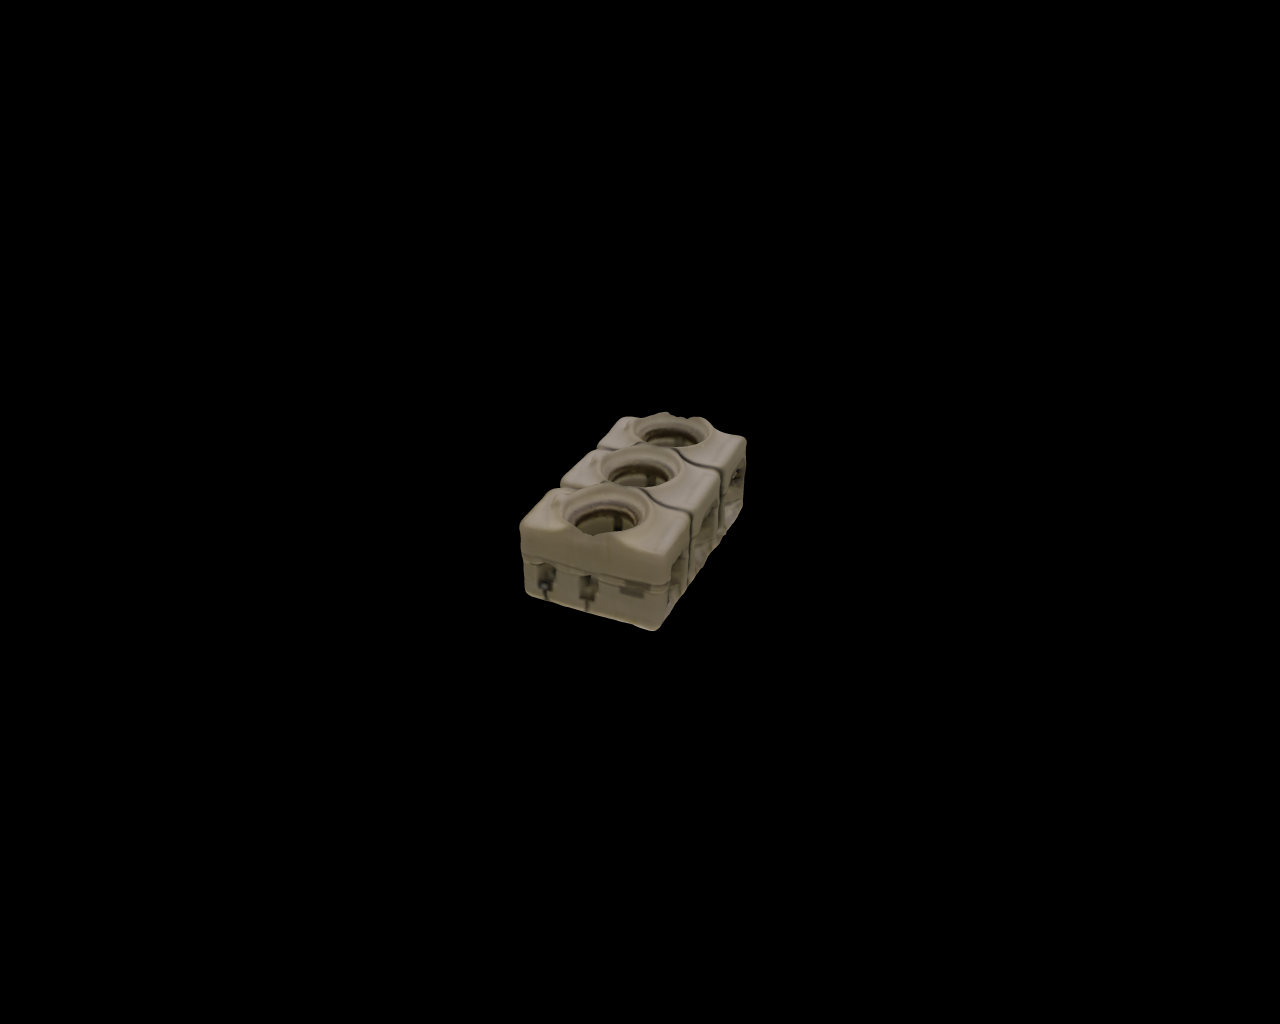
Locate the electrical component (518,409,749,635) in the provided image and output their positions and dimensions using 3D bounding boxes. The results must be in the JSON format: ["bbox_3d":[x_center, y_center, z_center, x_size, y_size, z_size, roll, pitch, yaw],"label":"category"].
[{"bbox_3d":[0.001,-0.003,0.650,0.089,0.061,0.150,12,33,19],"label":"electrical component"}]
